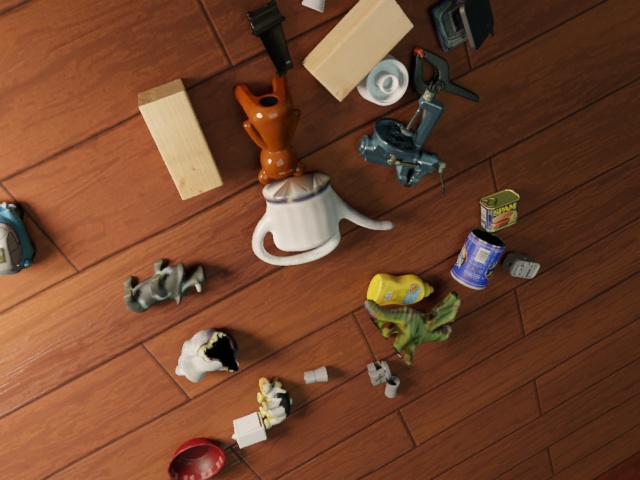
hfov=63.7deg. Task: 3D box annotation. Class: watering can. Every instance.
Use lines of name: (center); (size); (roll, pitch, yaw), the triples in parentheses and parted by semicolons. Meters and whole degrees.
watering can: (0.004, -0.060, 1.196); (0.349, 0.106, 0.219); (-18, 122, -11)

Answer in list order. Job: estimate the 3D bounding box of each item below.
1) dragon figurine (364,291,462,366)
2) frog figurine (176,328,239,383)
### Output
dragon figurine: (0.279, 0.211, 1.437); (0.243, 0.124, 0.402); (-34, 140, -2)
frog figurine: (-0.288, 0.293, 1.304); (0.136, 0.125, 0.157); (17, 148, -37)
